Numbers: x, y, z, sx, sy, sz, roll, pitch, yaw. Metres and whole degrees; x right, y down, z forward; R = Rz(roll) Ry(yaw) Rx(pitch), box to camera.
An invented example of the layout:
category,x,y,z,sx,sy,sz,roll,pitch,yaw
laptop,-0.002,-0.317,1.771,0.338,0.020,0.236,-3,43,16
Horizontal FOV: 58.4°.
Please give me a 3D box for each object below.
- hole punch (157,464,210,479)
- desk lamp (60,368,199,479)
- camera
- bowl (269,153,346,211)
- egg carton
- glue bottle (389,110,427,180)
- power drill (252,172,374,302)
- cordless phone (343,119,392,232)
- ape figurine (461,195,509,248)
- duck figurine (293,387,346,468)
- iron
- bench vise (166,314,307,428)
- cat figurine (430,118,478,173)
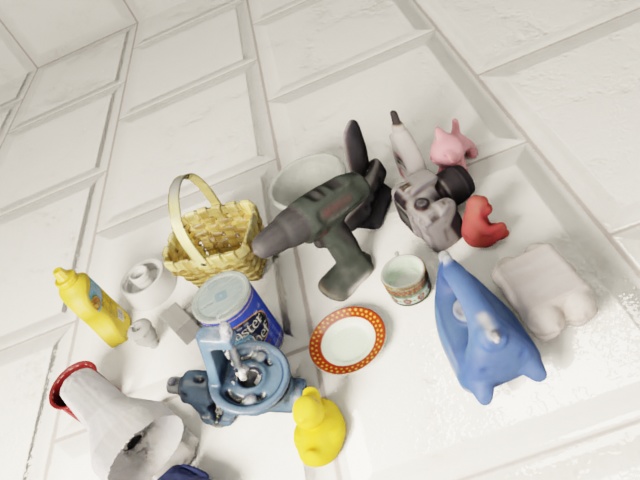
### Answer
category,x,y,z,sx,sy,sz,roll,pitch,yaw
hole punch,-0.193,0.363,0.791,0.108,0.091,0.101,8,52,33
desk lamp,-0.270,0.279,0.824,0.202,0.214,0.118,22,61,41
camera,0.211,-0.075,1.015,0.137,0.101,0.142,-32,42,-5
bowl,-0.016,-0.099,1.177,0.167,0.075,0.167,-14,43,14
egg carton,0.324,0.072,0.832,0.107,0.070,0.150,-26,41,1
glue bottle,0.160,-0.176,1.088,0.037,0.174,0.078,-34,42,-7
power drill,0.009,0.003,0.960,0.075,0.209,0.230,25,63,42
cordless phone,0.063,-0.119,1.072,0.094,0.185,0.147,-3,47,25
ape figurine,0.268,-0.036,0.954,0.076,0.092,0.077,-22,42,6
duck figurine,-0.011,0.258,0.806,0.077,0.086,0.104,-11,44,17
iron,0.211,0.093,0.815,0.118,0.142,0.257,-25,42,3
bench vise,-0.143,0.202,0.830,0.207,0.220,0.121,-22,42,6
cat figurine,0.247,-0.175,1.085,0.067,0.118,0.128,3,50,30
